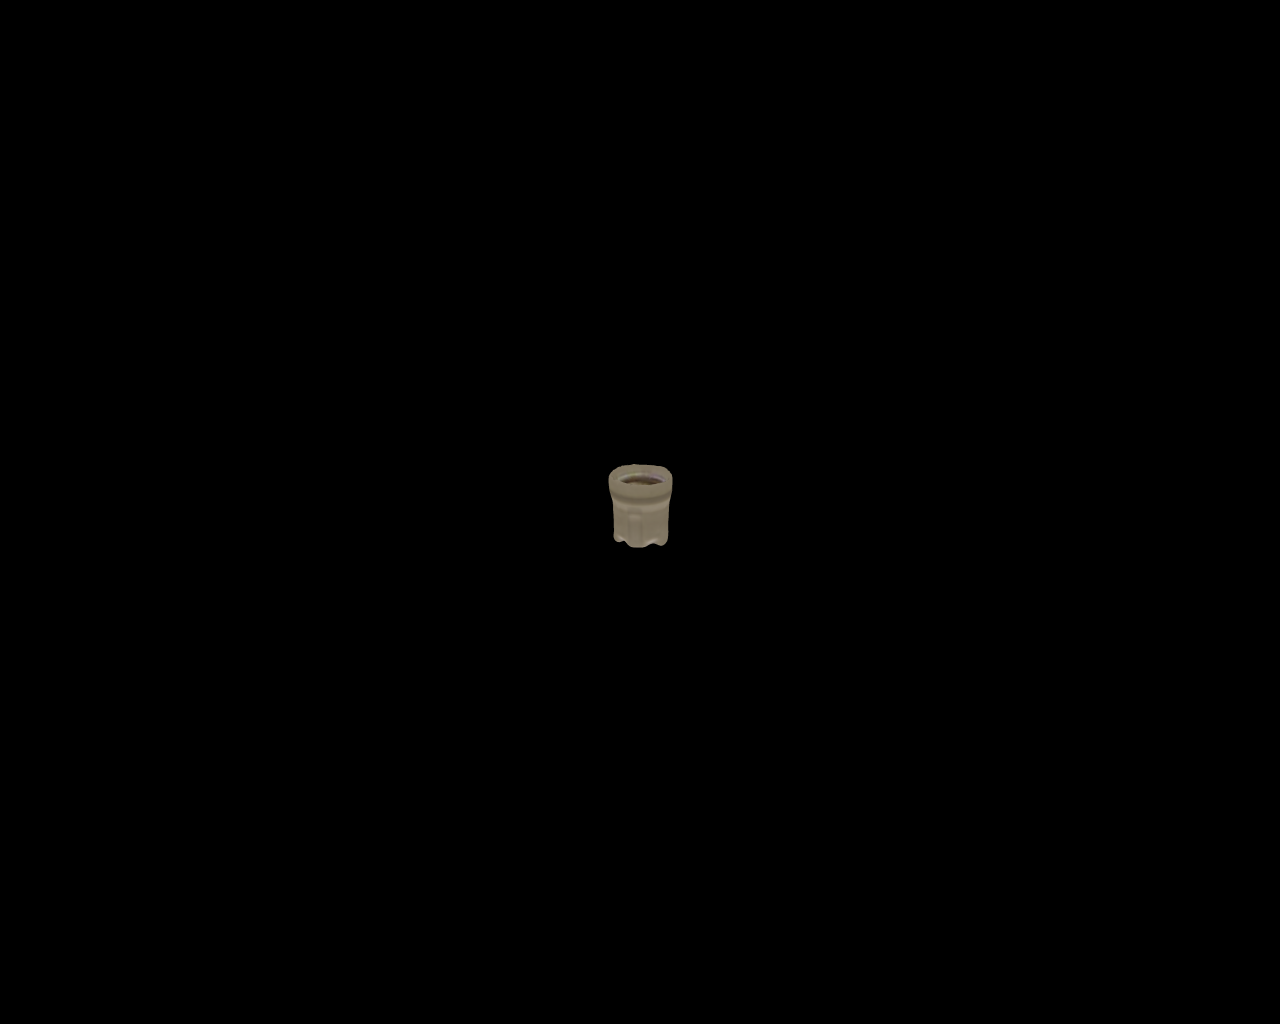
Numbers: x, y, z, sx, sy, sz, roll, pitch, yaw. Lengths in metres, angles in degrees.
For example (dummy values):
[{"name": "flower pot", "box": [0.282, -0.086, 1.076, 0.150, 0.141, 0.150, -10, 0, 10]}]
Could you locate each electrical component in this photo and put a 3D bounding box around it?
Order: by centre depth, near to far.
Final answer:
[{"name": "electrical component", "box": [0.001, -0.003, 0.650, 0.040, 0.046, 0.040, 0, 23, 0]}]
